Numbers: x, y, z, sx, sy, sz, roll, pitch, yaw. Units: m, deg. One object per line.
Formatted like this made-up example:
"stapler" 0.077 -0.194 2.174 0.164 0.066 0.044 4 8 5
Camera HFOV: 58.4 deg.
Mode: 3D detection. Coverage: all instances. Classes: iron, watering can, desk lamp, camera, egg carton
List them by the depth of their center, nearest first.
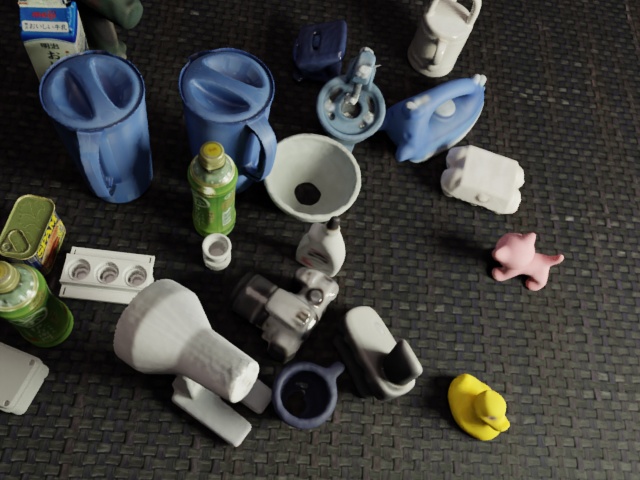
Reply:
"desk lamp" -0.158 0.165 0.765 0.203 0.213 0.118 34 65 6
"camera" -0.061 0.092 0.877 0.136 0.101 0.143 33 65 6
"egg carton" 0.297 -0.109 1.049 0.150 0.069 0.107 18 64 -1
"iron" 0.230 -0.250 1.061 0.259 0.141 0.118 -29 73 -20
"watering can" 0.243 -0.425 1.113 0.101 0.194 0.173 -4 67 -11

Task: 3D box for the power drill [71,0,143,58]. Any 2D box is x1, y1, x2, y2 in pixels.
"power drill" -0.407 -0.403 0.981 0.229 0.208 0.076 27 64 3

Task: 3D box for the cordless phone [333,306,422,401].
"cordless phone" 0.093 0.152 0.831 0.094 0.185 0.147 -27 73 -20

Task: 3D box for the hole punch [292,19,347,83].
"hole punch" -0.002 -0.366 1.101 0.101 0.091 0.108 7 65 -6

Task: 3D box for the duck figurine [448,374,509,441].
"duck figurine" 0.246 0.249 0.869 0.078 0.086 0.104 -26 72 -19

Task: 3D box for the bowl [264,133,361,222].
"bowl" -0.017 -0.095 0.984 0.167 0.074 0.167 4 65 -8

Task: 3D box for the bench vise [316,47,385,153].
"bench vise" 0.054 -0.272 0.996 0.121 0.219 0.207 0 66 -9

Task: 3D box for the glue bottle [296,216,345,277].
"glue bottle" 0.008 0.003 0.890 0.078 0.173 0.037 23 64 1

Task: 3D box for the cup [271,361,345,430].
"cup" -0.018 0.222 0.830 0.118 0.095 0.091 -36 76 -22

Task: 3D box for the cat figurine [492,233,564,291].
"cat figurine" 0.345 0.028 0.969 0.128 0.117 0.067 12 64 -4
